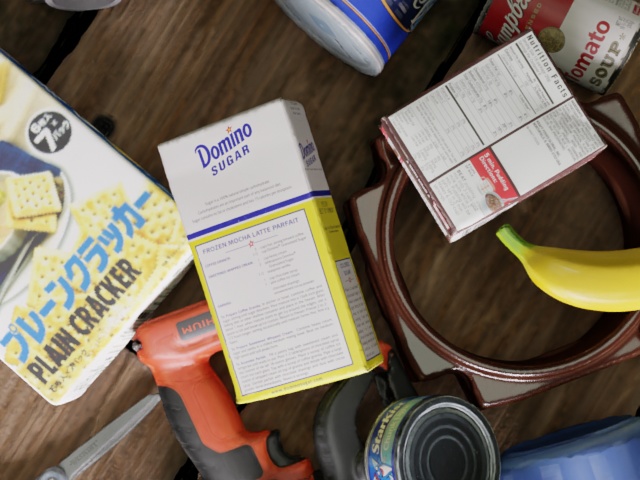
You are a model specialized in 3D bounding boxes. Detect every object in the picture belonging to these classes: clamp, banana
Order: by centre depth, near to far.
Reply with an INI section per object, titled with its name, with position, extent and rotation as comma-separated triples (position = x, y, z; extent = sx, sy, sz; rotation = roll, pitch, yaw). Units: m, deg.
[banana]
position = 0.213, 0.004, 0.657
extent = 0.197, 0.037, 0.069
rotation = -12, 88, -2
[clamp]
position = 0.040, 0.155, 0.692
extent = 0.120, 0.039, 0.171
rotation = 19, 75, -22

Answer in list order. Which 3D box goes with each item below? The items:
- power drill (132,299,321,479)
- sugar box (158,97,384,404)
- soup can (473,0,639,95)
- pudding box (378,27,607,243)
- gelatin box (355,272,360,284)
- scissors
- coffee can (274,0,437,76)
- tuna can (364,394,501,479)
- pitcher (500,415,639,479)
[power drill]
position = -0.037, 0.125, 0.731
extent = 0.184, 0.057, 0.188
rotation = -19, 84, -7
[sugar box]
position = -0.031, 0.008, 0.677
extent = 0.093, 0.048, 0.176
rotation = -18, 86, 19
[soup can]
position = 0.166, -0.152, 0.740
extent = 0.102, 0.068, 0.068
rotation = 28, 87, 4
[pudding box]
position = 0.107, -0.065, 0.666
extent = 0.113, 0.039, 0.090
rotation = -31, 85, -2
[gelatin box]
position = -0.005, 0.001, 0.732
extent = 0.030, 0.073, 0.089
rotation = -29, 86, -1
[scissors]
position = -0.208, 0.165, 0.756
extent = 0.096, 0.016, 0.202
rotation = 35, 87, 4
[coffee can]
position = 0.044, -0.199, 0.731
extent = 0.103, 0.103, 0.140
rotation = 39, 88, 4
[tuna can]
position = 0.072, 0.140, 0.671
extent = 0.086, 0.034, 0.086
rotation = 8, 75, -31
[pitcher]
position = 0.186, 0.244, 0.678
extent = 0.145, 0.149, 0.243
rotation = -21, 81, 27
